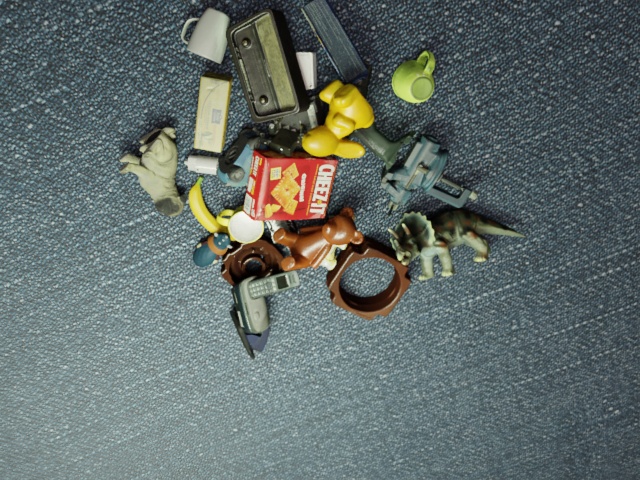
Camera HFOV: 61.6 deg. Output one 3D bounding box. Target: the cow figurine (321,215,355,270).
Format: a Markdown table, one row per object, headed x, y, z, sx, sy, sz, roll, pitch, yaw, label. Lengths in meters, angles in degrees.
| x | y | z | sx | sy | sz | roll | pitch | yaw | label |
| --- | --- | --- | --- | --- | --- | --- | --- | --- | --- |
| 0.027 | -0.009 | 1.447 | 0.098 | 0.068 | 0.167 | 24 | 109 | -6 | cow figurine |

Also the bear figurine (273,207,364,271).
| x | y | z | sx | sy | sz | roll | pitch | yaw | label |
| --- | --- | --- | --- | --- | --- | --- | --- | --- | --- |
| 0.000 | -0.004 | 1.350 | 0.196 | 0.120 | 0.132 | -30 | 156 | 30 | bear figurine |

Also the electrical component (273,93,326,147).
| x | y | z | sx | sy | sz | roll | pitch | yaw | label |
| --- | --- | --- | --- | --- | --- | --- | --- | --- | --- |
| -0.050 | -0.288 | 1.301 | 0.134 | 0.058 | 0.114 | -3 | 111 | 26 | electrical component |

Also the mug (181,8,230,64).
| x | y | z | sx | sy | sz | roll | pitch | yaw | label |
| --- | --- | --- | --- | --- | --- | --- | --- | --- | --- |
| -0.256 | -0.469 | 1.220 | 0.110 | 0.081 | 0.107 | 28 | 101 | 12 | mug |

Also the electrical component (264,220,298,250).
| x | y | z | sx | sy | sz | roll | pitch | yaw | label |
| --- | --- | --- | --- | --- | --- | --- | --- | --- | --- |
| -0.098 | -0.021 | 1.441 | 0.075 | 0.048 | 0.119 | -16 | 113 | 4 | electrical component |

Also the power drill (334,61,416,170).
| x | y | z | sx | sy | sz | roll | pitch | yaw | label |
| --- | --- | --- | --- | --- | --- | --- | --- | --- | --- |
| 0.128 | -0.284 | 1.304 | 0.207 | 0.086 | 0.232 | 31 | 112 | -5 | power drill |

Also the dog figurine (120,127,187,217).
| x | y | z | sx | sy | sz | roll | pitch | yaw | label |
| --- | --- | --- | --- | --- | --- | --- | --- | --- | --- |
| -0.378 | -0.166 | 1.341 | 0.172 | 0.121 | 0.190 | -33 | 126 | 14 | dog figurine |

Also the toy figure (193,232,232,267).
| x | y | z | sx | sy | sz | roll | pitch | yaw | label |
| --- | --- | --- | --- | --- | --- | --- | --- | --- | --- |
| -0.281 | 0.019 | 1.418 | 0.064 | 0.058 | 0.154 | 27 | 134 | -32 | toy figure |

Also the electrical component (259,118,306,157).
| x | y | z | sx | sy | sz | roll | pitch | yaw | label |
| --- | --- | --- | --- | --- | --- | --- | --- | --- | --- |
| -0.082 | -0.242 | 1.266 | 0.102 | 0.078 | 0.045 | 25 | 144 | 16 | electrical component |

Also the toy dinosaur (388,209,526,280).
| x | y | z | sx | sy | sz | roll | pitch | yaw | label |
| --- | --- | --- | --- | --- | --- | --- | --- | --- | --- |
| 0.350 | -0.016 | 1.431 | 0.405 | 0.131 | 0.192 | -22 | 94 | -19 | toy dinosaur |

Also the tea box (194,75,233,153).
| x | y | z | sx | sy | sz | roll | pitch | yaw | label |
| --- | --- | --- | --- | --- | --- | --- | --- | --- | --- |
| -0.253 | -0.304 | 1.276 | 0.068 | 0.098 | 0.169 | 8 | 115 | -7 | tea box |

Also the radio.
| x | y | z | sx | sy | sz | roll | pitch | yaw | label |
| --- | --- | --- | --- | --- | --- | --- | --- | --- | --- |
| -0.118 | -0.388 | 1.218 | 0.131 | 0.073 | 0.229 | -11 | 101 | 26 | radio |

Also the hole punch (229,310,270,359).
| x | y | z | sx | sy | sz | roll | pitch | yaw | label |
| --- | --- | --- | --- | --- | --- | --- | --- | --- | --- |
| -0.191 | 0.248 | 1.515 | 0.092 | 0.142 | 0.115 | -24 | 125 | -19 | hole punch |

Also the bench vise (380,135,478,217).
| x | y | z | sx | sy | sz | roll | pitch | yaw | label |
| --- | --- | --- | --- | --- | --- | --- | --- | --- | --- |
| 0.282 | -0.142 | 1.374 | 0.241 | 0.129 | 0.223 | 25 | 108 | -6 | bench vise |

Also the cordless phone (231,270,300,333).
| x | y | z | sx | sy | sz | roll | pitch | yaw | label |
| --- | --- | --- | --- | --- | --- | --- | --- | --- | --- |
| -0.134 | 0.159 | 1.431 | 0.184 | 0.089 | 0.146 | -14 | 91 | -22 | cordless phone |

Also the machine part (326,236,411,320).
| x | y | z | sx | sy | sz | roll | pitch | yaw | label |
| --- | --- | --- | --- | --- | --- | --- | --- | --- | --- |
| 0.133 | 0.107 | 1.493 | 0.201 | 0.087 | 0.201 | 26 | 110 | -16 | machine part |

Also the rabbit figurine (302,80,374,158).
| x | y | z | sx | sy | sz | roll | pitch | yaw | label |
| --- | --- | --- | --- | --- | --- | --- | --- | --- | --- |
| 0.034 | -0.257 | 1.230 | 0.173 | 0.122 | 0.162 | -47 | 133 | -5 | rabbit figurine |

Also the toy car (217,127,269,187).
| x | y | z | sx | sy | sz | roll | pitch | yaw | label |
| --- | --- | --- | --- | --- | --- | --- | --- | --- | --- |
| -0.177 | -0.195 | 1.337 | 0.102 | 0.109 | 0.161 | 32 | 98 | -40 | toy car |

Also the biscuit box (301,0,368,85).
| x | y | z | sx | sy | sz | roll | pitch | yaw | label |
| --- | --- | --- | --- | --- | --- | --- | --- | --- | --- |
| 0.037 | -0.447 | 1.221 | 0.063 | 0.059 | 0.202 | -30 | 94 | 9 | biscuit box |

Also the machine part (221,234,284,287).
| x | y | z | sx | sy | sz | roll | pitch | yaw | label |
| --- | --- | --- | --- | --- | --- | --- | --- | --- | --- |
| -0.181 | 0.067 | 1.461 | 0.179 | 0.056 | 0.179 | -5 | 118 | -10 | machine part |
